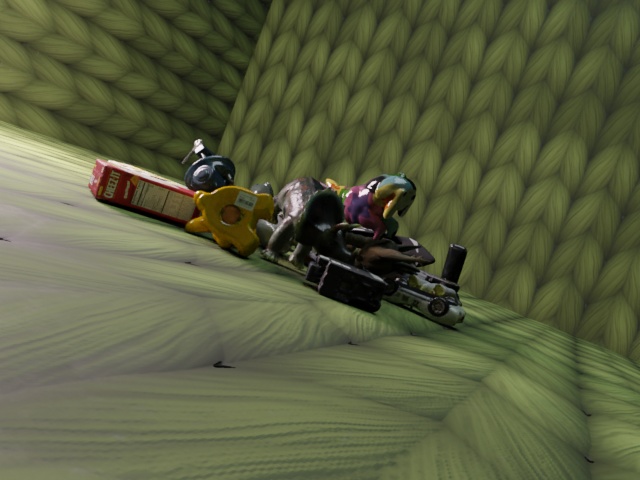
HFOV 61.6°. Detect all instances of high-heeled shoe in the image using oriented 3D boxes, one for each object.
[{"bbox_3d":[0.196,0.015,1.527,0.249,0.086,0.145,12,-8,34],"label":"high-heeled shoe"}]

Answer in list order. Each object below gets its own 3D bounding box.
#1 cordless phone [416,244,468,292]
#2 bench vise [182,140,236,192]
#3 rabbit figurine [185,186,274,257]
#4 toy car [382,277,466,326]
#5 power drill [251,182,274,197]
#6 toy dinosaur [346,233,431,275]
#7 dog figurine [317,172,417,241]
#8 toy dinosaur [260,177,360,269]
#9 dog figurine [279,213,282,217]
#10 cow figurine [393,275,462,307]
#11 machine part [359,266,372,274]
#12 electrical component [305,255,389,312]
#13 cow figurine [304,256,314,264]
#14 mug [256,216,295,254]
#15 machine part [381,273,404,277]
[{"bbox_3d":[0.316,0.078,1.456,0.147,0.184,0.089,22,39,19],"label":"cordless phone"},{"bbox_3d":[-0.242,-0.140,1.279,0.223,0.129,0.241,33,23,-56],"label":"bench vise"},{"bbox_3d":[-0.173,-0.028,1.025,0.162,0.122,0.173,11,-12,2],"label":"rabbit figurine"},{"bbox_3d":[0.207,0.126,1.133,0.202,0.056,0.073,21,8,31],"label":"toy car"},{"bbox_3d":[-0.235,-0.109,1.514,0.207,0.086,0.232,-21,11,-33],"label":"power drill"},{"bbox_3d":[0.142,0.038,1.300,0.199,0.105,0.471,4,2,-3],"label":"toy dinosaur"},{"bbox_3d":[0.089,-0.102,1.232,0.219,0.191,0.108,35,27,20],"label":"dog figurine"},{"bbox_3d":[-0.033,-0.063,1.126,0.131,0.192,0.405,29,21,-27],"label":"toy dinosaur"},{"bbox_3d":[-0.034,-0.009,1.510,0.190,0.121,0.172,62,-20,-2],"label":"dog figurine"},{"bbox_3d":[0.246,0.123,1.257,0.098,0.068,0.168,15,2,-41],"label":"cow figurine"},{"bbox_3d":[0.083,0.081,1.089,0.084,0.039,0.139,30,6,2],"label":"machine part"},{"bbox_3d":[0.041,0.071,0.920,0.134,0.058,0.115,20,0,-1],"label":"electrical component"},{"bbox_3d":[-0.003,-0.004,1.304,0.085,0.127,0.195,18,33,2],"label":"cow figurine"},{"bbox_3d":[-0.097,-0.005,1.279,0.109,0.080,0.107,23,11,-30],"label":"mug"},{"bbox_3d":[0.184,0.082,1.611,0.243,0.079,0.079,21,2,6],"label":"machine part"}]
